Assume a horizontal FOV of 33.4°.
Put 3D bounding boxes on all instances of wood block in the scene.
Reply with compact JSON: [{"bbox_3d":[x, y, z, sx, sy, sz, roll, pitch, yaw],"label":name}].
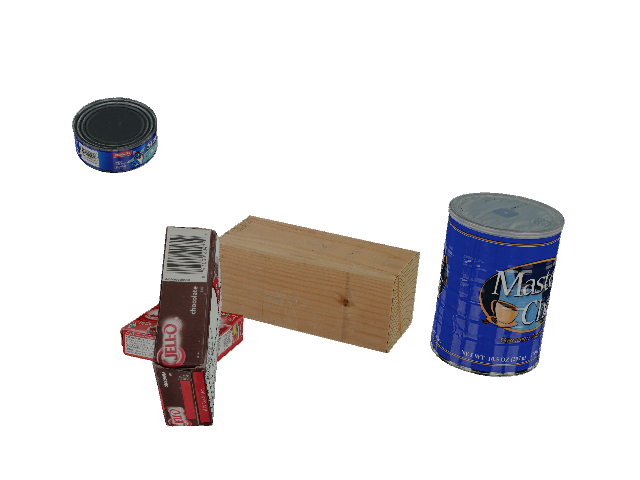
[{"bbox_3d":[-0.005,0.046,1.180,0.206,0.091,0.090,13,24,19],"label":"wood block"}]

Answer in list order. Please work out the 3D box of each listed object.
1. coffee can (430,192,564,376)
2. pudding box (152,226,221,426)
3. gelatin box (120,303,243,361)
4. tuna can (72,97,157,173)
[{"bbox_3d":[0.160,0.038,0.975,0.103,0.140,0.103,5,21,-2],"label":"coffee can"},{"bbox_3d":[-0.091,0.060,0.742,0.039,0.113,0.090,3,-35,-1],"label":"pudding box"},{"bbox_3d":[-0.125,0.085,0.973,0.089,0.030,0.073,9,20,22],"label":"gelatin box"},{"bbox_3d":[-0.211,-0.108,1.099,0.086,0.034,0.086,2,44,-2],"label":"tuna can"}]
